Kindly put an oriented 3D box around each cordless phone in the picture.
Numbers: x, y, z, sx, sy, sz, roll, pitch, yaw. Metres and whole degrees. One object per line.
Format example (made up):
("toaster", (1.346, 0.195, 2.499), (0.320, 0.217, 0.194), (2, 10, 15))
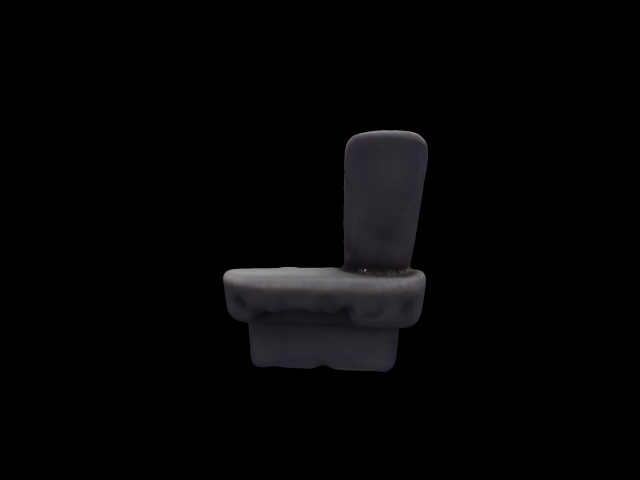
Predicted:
("cordless phone", (0.004, 0.001, 0.400), (0.147, 0.185, 0.094), (-2, 40, -2))
